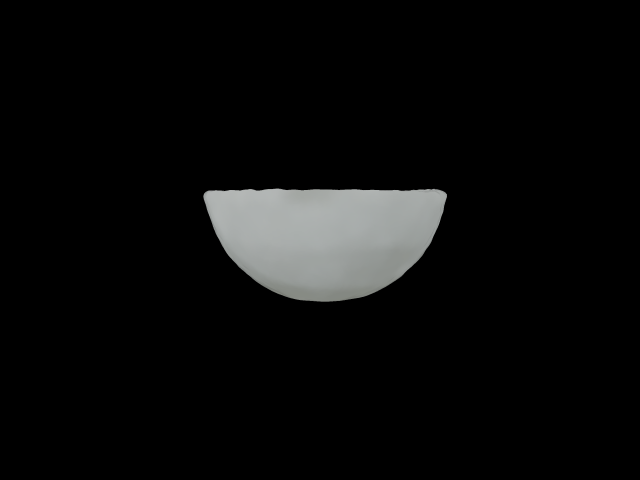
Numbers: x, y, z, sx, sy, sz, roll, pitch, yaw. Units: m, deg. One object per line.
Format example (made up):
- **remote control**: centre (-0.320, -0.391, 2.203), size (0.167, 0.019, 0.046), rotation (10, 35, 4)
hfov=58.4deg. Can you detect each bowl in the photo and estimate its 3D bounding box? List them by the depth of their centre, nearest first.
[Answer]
- **bowl**: centre (0.004, 0.001, 0.400), size (0.167, 0.075, 0.167), rotation (0, 5, 0)
